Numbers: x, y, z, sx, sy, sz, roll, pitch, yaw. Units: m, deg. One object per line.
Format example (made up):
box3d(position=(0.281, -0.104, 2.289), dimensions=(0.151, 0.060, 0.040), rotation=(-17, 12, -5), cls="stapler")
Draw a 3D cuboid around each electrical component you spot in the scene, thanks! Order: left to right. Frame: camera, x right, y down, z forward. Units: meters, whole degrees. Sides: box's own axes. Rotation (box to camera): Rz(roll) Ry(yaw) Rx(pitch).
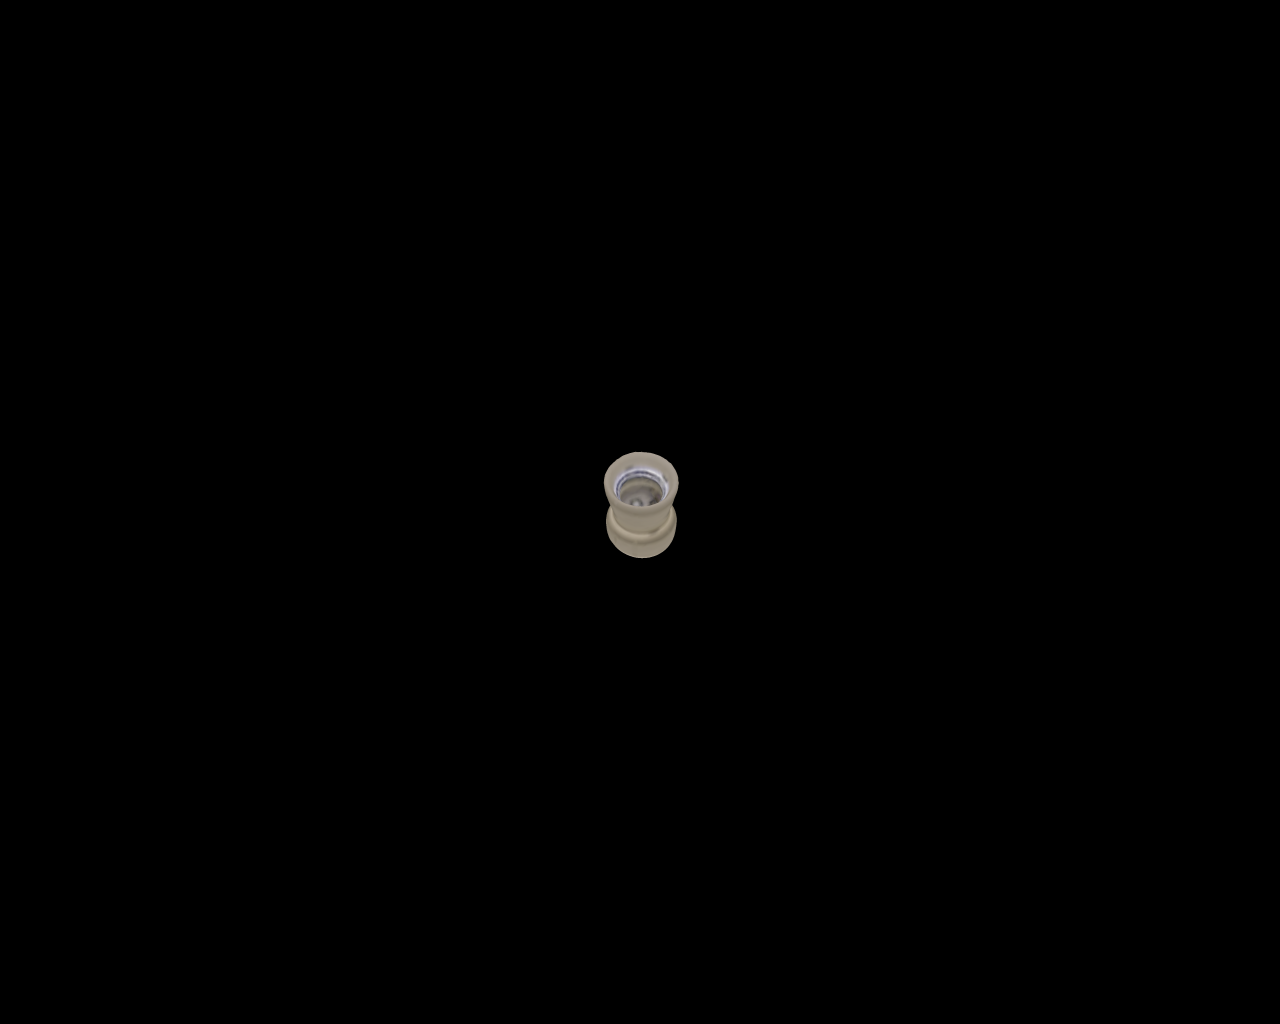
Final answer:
box3d(position=(0.001, -0.003, 0.650), dimensions=(0.045, 0.045, 0.055), rotation=(0, -38, 0), cls="electrical component")
